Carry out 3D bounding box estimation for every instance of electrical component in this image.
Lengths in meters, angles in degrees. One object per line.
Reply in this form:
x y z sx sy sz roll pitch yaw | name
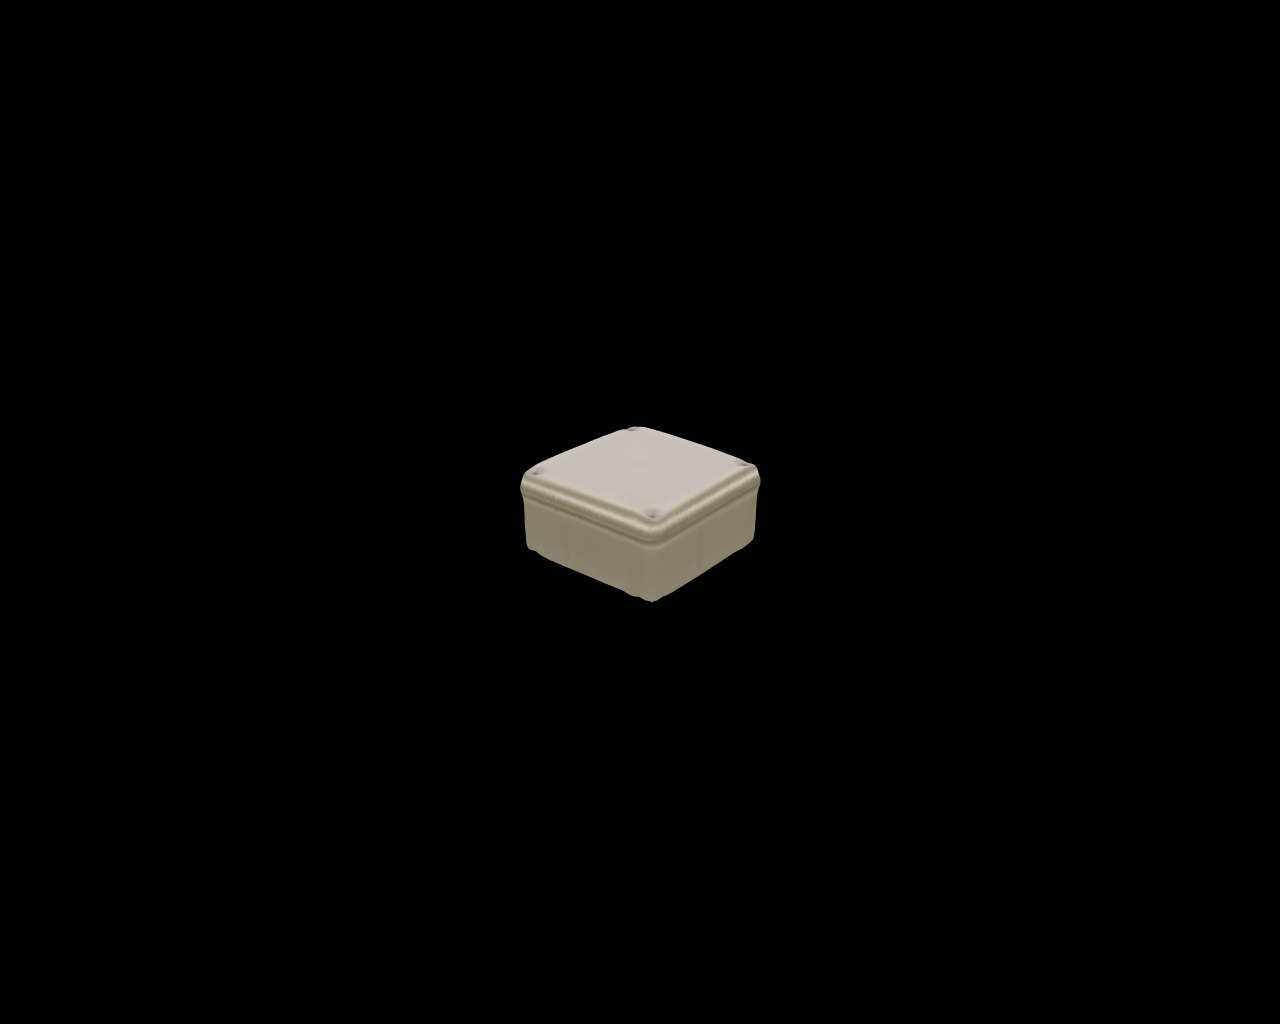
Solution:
0.001 -0.003 0.650 0.109 0.056 0.109 21 33 36 | electrical component
